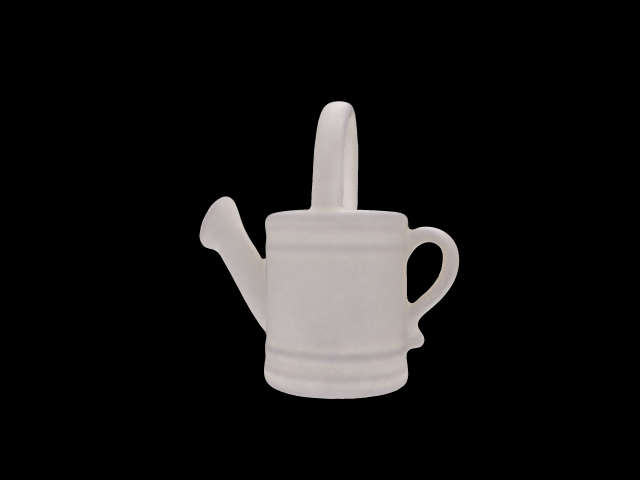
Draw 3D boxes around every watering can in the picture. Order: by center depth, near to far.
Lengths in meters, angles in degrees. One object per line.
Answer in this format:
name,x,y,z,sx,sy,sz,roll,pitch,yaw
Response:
watering can,0.003,0.001,0.398,0.173,0.194,0.101,0,0,-9
